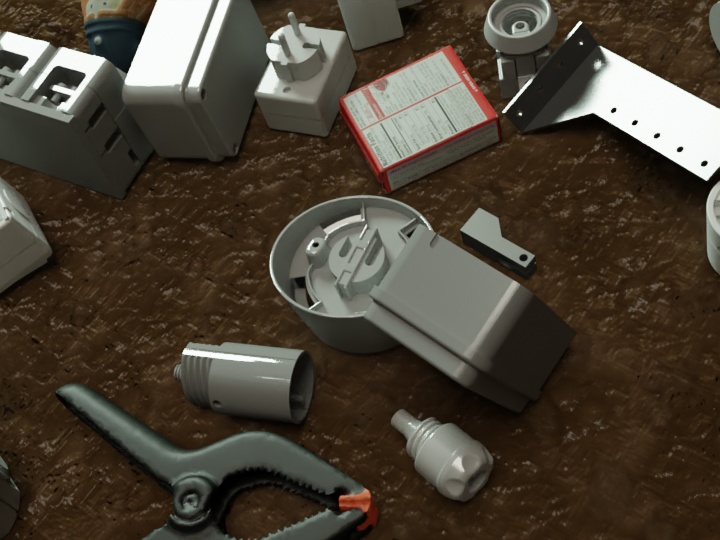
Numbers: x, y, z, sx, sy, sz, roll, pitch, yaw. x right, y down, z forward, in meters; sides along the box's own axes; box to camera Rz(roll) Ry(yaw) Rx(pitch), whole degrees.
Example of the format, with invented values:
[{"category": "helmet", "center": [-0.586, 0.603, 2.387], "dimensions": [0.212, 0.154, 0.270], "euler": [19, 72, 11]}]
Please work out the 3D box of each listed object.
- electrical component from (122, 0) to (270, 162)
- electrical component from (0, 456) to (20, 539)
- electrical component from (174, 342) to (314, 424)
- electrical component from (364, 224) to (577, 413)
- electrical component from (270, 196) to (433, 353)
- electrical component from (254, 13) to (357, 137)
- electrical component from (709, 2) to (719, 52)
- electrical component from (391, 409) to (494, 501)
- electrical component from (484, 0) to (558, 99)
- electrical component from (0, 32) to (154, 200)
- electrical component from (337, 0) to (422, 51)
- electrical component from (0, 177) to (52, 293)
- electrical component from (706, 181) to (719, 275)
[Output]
[{"category": "electrical component", "center": [-0.111, -0.141, 0.757], "dimensions": [0.057, 0.078, 0.113], "euler": [3, 60, 19]}, {"category": "electrical component", "center": [-0.248, 0.134, 0.638], "dimensions": [0.080, 0.051, 0.080], "euler": [-6, 58, 10]}, {"category": "electrical component", "center": [-0.072, 0.065, 0.641], "dimensions": [0.081, 0.043, 0.043], "euler": [5, 60, 17]}, {"category": "electrical component", "center": [0.061, 0.030, 0.585], "dimensions": [0.078, 0.113, 0.057], "euler": [33, 91, 28]}, {"category": "electrical component", "center": [0.000, 0.000, 0.650], "dimensions": [0.099, 0.064, 0.099], "euler": [-6, 58, 10]}, {"category": "electrical component", "center": [-0.041, -0.143, 0.740], "dimensions": [0.047, 0.076, 0.065], "euler": [11, 63, 20]}, {"category": "electrical component", "center": [0.260, -0.118, 0.664], "dimensions": [0.074, 0.052, 0.138], "euler": [-29, 57, -5]}, {"category": "electrical component", "center": [0.042, 0.099, 0.597], "dimensions": [0.061, 0.035, 0.035], "euler": [36, 73, 32]}, {"category": "electrical component", "center": [0.109, -0.152, 0.721], "dimensions": [0.048, 0.055, 0.066], "euler": [-7, 58, 10]}, {"category": "electrical component", "center": [-0.228, -0.118, 0.765], "dimensions": [0.150, 0.089, 0.061], "euler": [19, 65, 23]}, {"category": "electrical component", "center": [0.021, -0.205, 0.770], "dimensions": [0.077, 0.065, 0.047], "euler": [-16, 57, 4]}, {"category": "electrical component", "center": [-0.268, -0.013, 0.731], "dimensions": [0.096, 0.061, 0.061], "euler": [-37, 57, 0]}, {"category": "electrical component", "center": [0.227, -0.023, 0.618], "dimensions": [0.055, 0.047, 0.055], "euler": [-6, 58, 10]}]
